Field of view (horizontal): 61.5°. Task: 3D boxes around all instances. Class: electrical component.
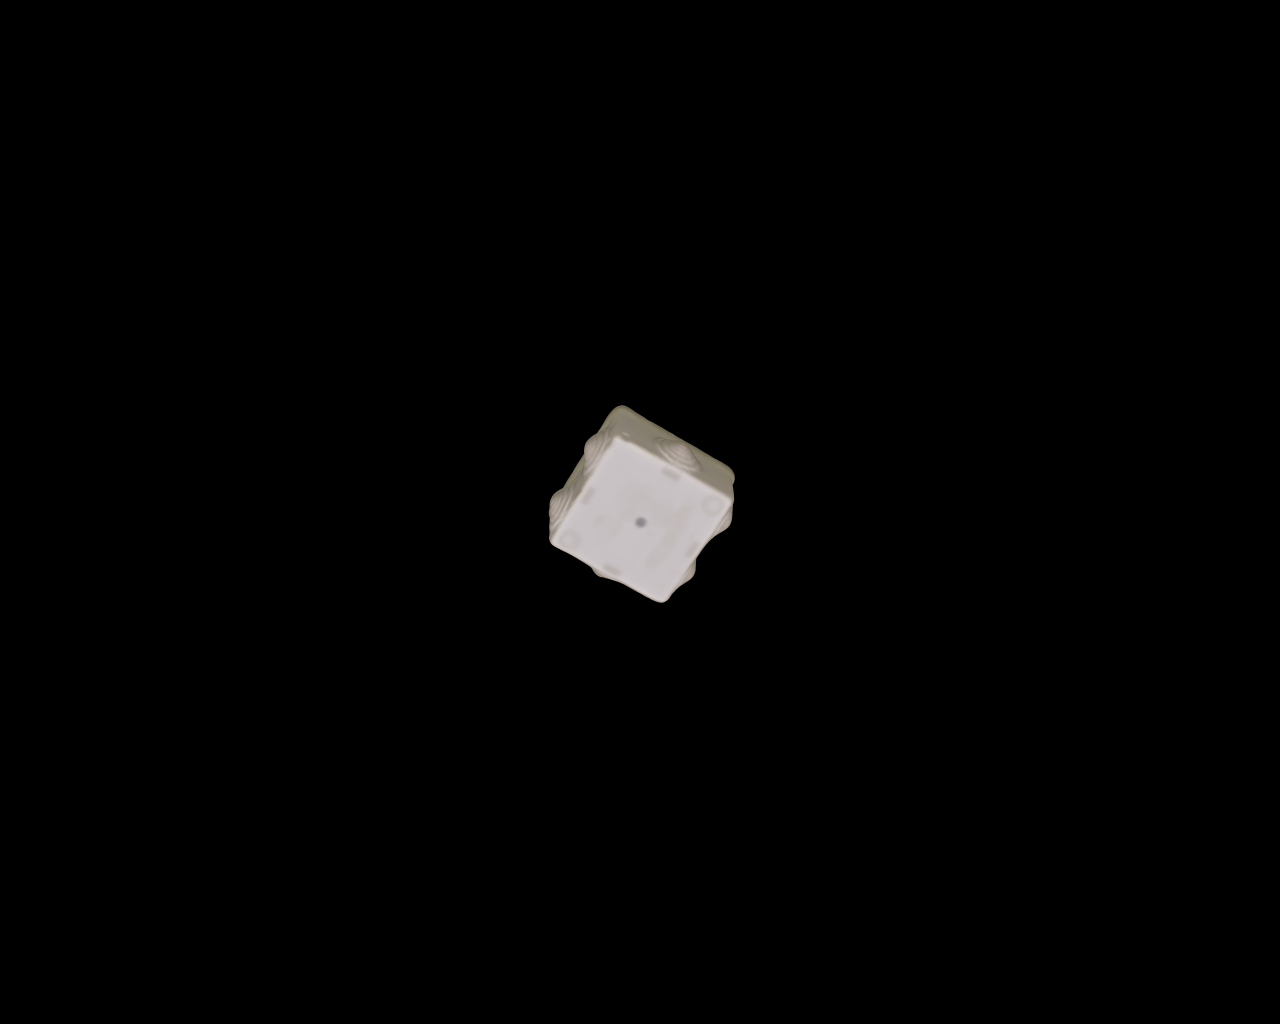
[{"bbox_3d":[0.001,-0.003,0.650,0.100,0.099,0.048,30,20,-12],"label":"electrical component"}]
